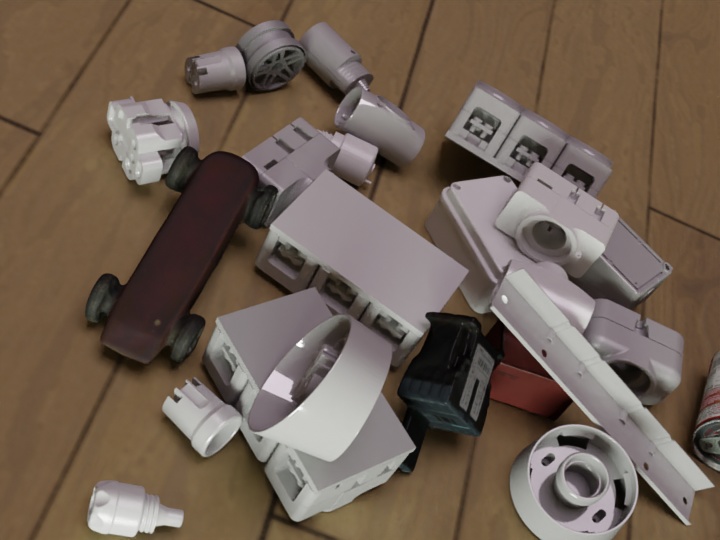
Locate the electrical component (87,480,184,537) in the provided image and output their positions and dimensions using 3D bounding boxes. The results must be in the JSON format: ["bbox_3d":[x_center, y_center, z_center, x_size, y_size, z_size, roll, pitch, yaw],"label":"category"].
[{"bbox_3d":[-0.149,0.162,0.721,0.061,0.035,0.035,14,49,-18],"label":"electrical component"}]

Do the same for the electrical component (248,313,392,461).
[{"bbox_3d":[-0.024,0.077,0.721,0.064,0.099,0.099,29,47,-10],"label":"electrical component"}]

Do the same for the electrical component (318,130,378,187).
[{"bbox_3d":[-0.020,-0.108,0.991,0.078,0.040,0.040,25,48,-4],"label":"electrical component"}]

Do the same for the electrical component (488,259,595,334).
[{"bbox_3d":[0.154,0.019,0.902,0.077,0.044,0.079,27,33,2],"label":"electrical component"}]

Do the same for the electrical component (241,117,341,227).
[{"bbox_3d":[-0.063,-0.084,0.945,0.056,0.050,0.089,40,48,10],"label":"electrical component"}]

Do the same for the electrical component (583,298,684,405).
[{"bbox_3d":[0.235,0.076,0.953,0.095,0.053,0.059,25,48,-5],"label":"electrical component"}]

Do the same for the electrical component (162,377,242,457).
[{"bbox_3d":[-0.115,0.105,0.779,0.046,0.040,0.040,40,48,17],"label":"electrical component"}]

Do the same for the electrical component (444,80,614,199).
[{"bbox_3d":[0.161,-0.116,1.030,0.150,0.061,0.089,31,7,0],"label":"electrical component"}]

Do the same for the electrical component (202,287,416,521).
[{"bbox_3d":[-0.042,0.099,0.802,0.089,0.061,0.150,-17,63,-34],"label":"electrical component"}]

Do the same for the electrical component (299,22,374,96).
[{"bbox_3d":[-0.021,-0.202,1.063,0.081,0.043,0.043,46,49,14],"label":"electrical component"}]

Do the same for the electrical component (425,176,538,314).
[{"bbox_3d":[0.121,-0.025,0.979,0.078,0.057,0.113,-10,59,-31],"label":"electrical component"}]

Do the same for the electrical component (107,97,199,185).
[{"bbox_3d":[-0.173,-0.112,0.913,0.057,0.058,0.078,-15,61,-30],"label":"electrical component"}]

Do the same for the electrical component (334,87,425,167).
[{"bbox_3d":[0.015,-0.143,1.027,0.077,0.044,0.079,30,18,-26],"label":"electrical component"}]

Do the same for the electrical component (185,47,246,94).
[{"bbox_3d":[-0.135,-0.184,1.000,0.046,0.040,0.040,-16,62,-27],"label":"electrical component"}]

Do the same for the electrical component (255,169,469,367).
[{"bbox_3d":[0.000,0.000,0.900,0.150,0.061,0.089,36,48,5],"label":"electrical component"}]

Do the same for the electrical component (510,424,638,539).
[{"bbox_3d":[0.170,0.173,0.856,0.099,0.064,0.099,4,60,-8],"label":"electrical component"}]

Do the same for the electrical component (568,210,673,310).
[{"bbox_3d":[0.231,-0.005,1.010,0.062,0.061,0.096,-29,69,-38],"label":"electrical component"}]

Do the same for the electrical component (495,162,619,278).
[{"bbox_3d":[0.171,-0.041,0.939,0.089,0.050,0.055,33,47,2],"label":"electrical component"}]
